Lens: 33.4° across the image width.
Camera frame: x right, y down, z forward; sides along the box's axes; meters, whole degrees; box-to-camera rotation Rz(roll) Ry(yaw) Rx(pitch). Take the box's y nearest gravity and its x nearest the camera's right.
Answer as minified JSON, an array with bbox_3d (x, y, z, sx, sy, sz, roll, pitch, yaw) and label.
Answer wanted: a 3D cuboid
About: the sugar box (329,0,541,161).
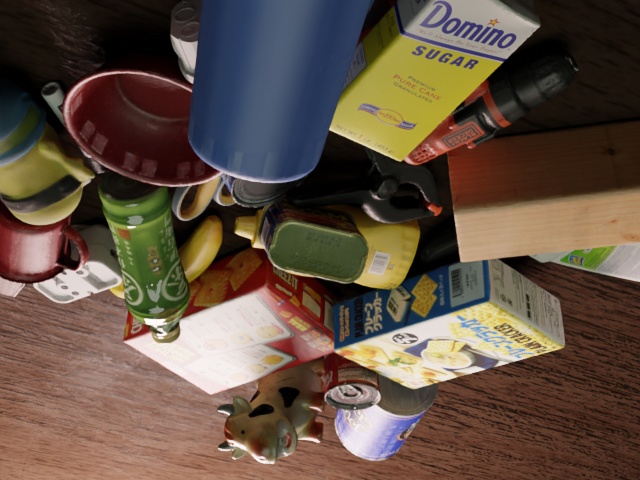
[{"bbox_3d":[0.083,-0.144,0.863,0.093,0.048,0.176,20,136,-29],"label":"sugar box"}]

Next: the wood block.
[{"bbox_3d":[0.234,-0.048,1.055,0.206,0.091,0.090,-6,144,9],"label":"wood block"}]

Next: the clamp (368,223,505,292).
[{"bbox_3d":[0.161,0.036,1.216,0.164,0.036,0.210,9,147,-16],"label":"clamp"}]

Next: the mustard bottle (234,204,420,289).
[{"bbox_3d":[0.004,-0.001,1.143,0.191,0.058,0.096,9,133,-13],"label":"mustard bottle"}]

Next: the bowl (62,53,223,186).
[{"bbox_3d":[-0.149,-0.118,0.972,0.162,0.055,0.162,7,147,5],"label":"bowl"}]

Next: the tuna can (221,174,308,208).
[{"bbox_3d":[-0.054,-0.072,1.040,0.086,0.034,0.086,-22,150,-14],"label":"tuna can"}]

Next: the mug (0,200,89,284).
[{"bbox_3d":[-0.289,-0.009,1.096,0.117,0.093,0.082,31,138,8],"label":"mug"}]

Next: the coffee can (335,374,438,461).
[{"bbox_3d":[0.085,0.216,1.408,0.102,0.103,0.140,7,144,-11],"label":"coffee can"}]

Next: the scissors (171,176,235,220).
[{"bbox_3d":[-0.078,-0.094,1.044,0.096,0.016,0.202,-1,137,-50],"label":"scissors"}]

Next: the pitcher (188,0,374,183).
[{"bbox_3d":[-0.020,-0.171,0.797,0.149,0.145,0.243,8,123,-10],"label":"pitcher"}]

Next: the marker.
[{"bbox_3d":[-0.233,-0.105,1.030,0.020,0.020,0.121,-9,143,12],"label":"marker"}]

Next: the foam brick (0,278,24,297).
[{"bbox_3d":[-0.342,0.018,1.172,0.051,0.053,0.078,21,138,-27],"label":"foam brick"}]

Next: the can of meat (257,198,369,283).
[{"bbox_3d":[-0.007,0.001,1.060,0.102,0.084,0.057,12,103,-12],"label":"can of meat"}]

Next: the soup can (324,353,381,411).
[{"bbox_3d":[0.039,0.150,1.316,0.068,0.102,0.068,0,144,-1],"label":"soup can"}]

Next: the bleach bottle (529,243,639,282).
[{"bbox_3d":[0.313,-0.005,1.142,0.250,0.068,0.103,10,143,-10],"label":"bleach bottle"}]

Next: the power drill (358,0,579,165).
[{"bbox_3d":[0.110,-0.153,0.938,0.185,0.057,0.187,-27,136,26],"label":"power drill"}]

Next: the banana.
[{"bbox_3d":[-0.172,0.029,1.202,0.198,0.037,0.069,-23,140,28],"label":"banana"}]

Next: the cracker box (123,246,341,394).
[{"bbox_3d":[-0.098,0.096,1.268,0.214,0.072,0.164,-22,138,28],"label":"cracker box"}]

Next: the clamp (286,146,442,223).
[{"bbox_3d":[0.060,-0.069,1.059,0.171,0.039,0.120,10,127,-35],"label":"clamp"}]
